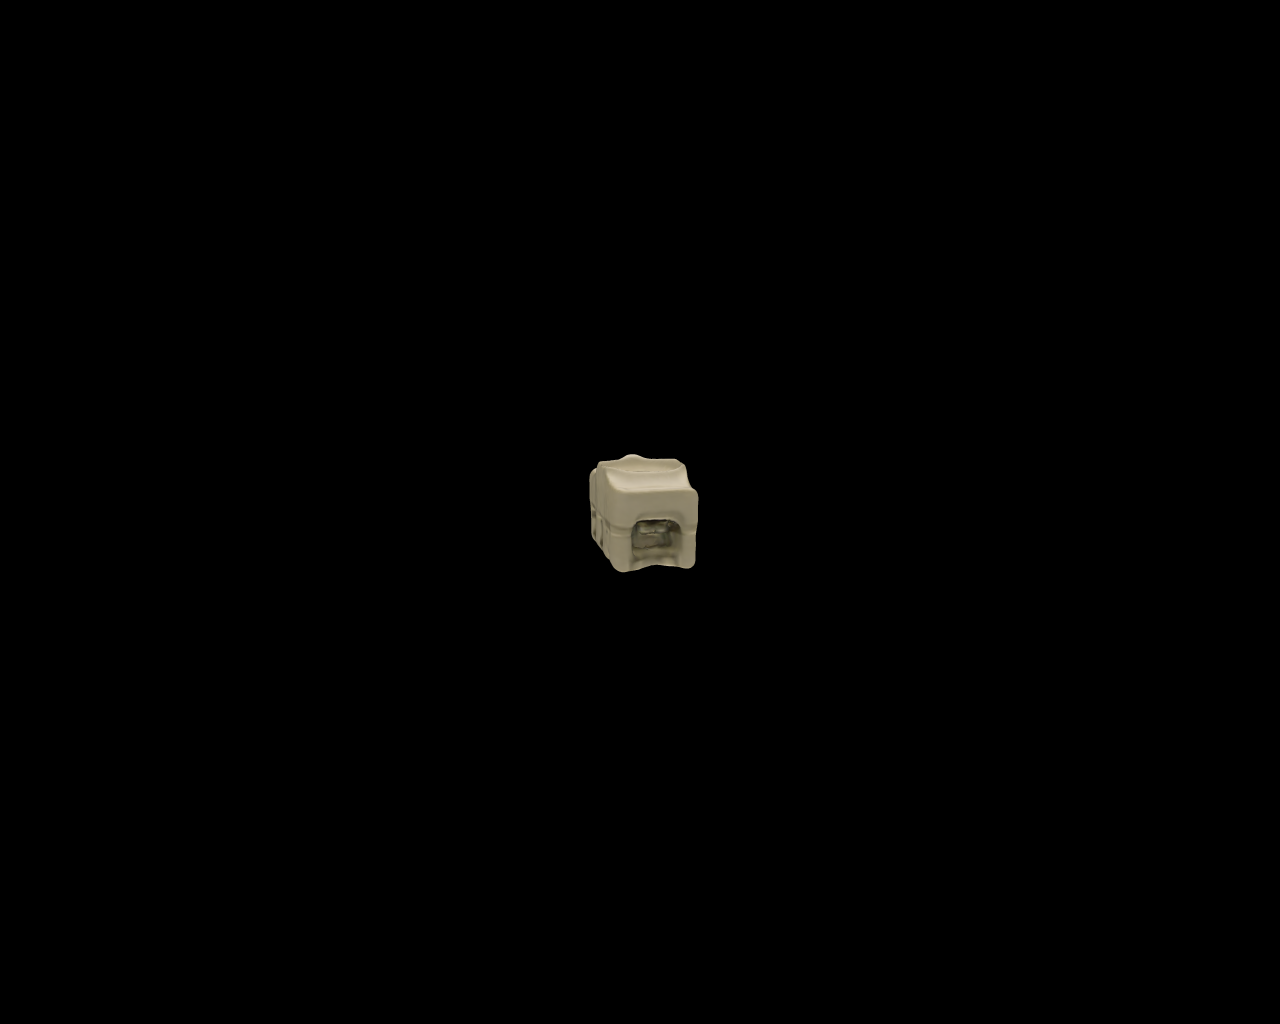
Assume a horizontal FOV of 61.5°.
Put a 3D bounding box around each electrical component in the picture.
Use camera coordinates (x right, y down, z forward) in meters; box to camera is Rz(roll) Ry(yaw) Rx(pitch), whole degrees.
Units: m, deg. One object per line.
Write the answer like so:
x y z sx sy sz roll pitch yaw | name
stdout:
0.001 -0.003 0.650 0.050 0.055 0.089 -2 12 -11 | electrical component
